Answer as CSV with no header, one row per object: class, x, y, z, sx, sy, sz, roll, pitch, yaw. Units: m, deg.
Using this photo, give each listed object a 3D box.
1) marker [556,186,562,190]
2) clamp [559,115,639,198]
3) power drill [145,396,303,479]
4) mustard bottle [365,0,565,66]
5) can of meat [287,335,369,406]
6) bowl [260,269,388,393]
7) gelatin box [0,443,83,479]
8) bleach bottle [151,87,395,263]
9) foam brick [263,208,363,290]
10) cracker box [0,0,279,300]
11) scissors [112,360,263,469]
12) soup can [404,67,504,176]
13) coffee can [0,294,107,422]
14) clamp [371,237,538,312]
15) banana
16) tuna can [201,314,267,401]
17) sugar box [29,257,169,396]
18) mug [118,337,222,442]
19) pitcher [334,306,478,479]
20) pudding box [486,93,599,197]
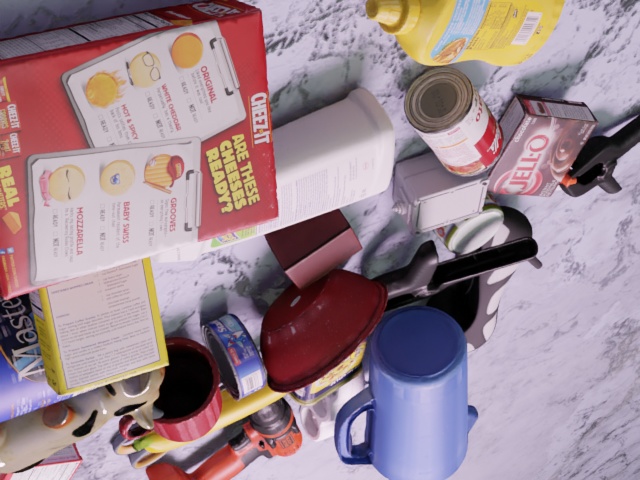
marker,0.262,-0.091,1.203,0.020,0.020,0.121,-35,149,1
clamp,0.324,-0.083,1.239,0.171,0.039,0.120,-22,139,-32
power drill,-0.113,0.255,1.288,0.187,0.057,0.184,-31,149,-6
mustard bottle,0.116,-0.191,0.887,0.191,0.058,0.096,-8,139,-37
can of meat,0.007,0.129,1.218,0.101,0.057,0.084,-29,150,-30
bowl,-0.009,0.080,1.098,0.162,0.162,0.055,-39,108,8
gelatin box,-0.305,0.248,1.123,0.089,0.030,0.073,1,133,-45
bleach bottle,-0.060,-0.045,0.921,0.250,0.068,0.102,-22,146,-16
foam brick,-0.007,0.001,1.044,0.078,0.051,0.053,-34,150,-1
cracker box,-0.142,-0.070,0.750,0.213,0.072,0.164,-18,120,-26
scissors,-0.155,0.191,1.199,0.202,0.016,0.096,-45,147,16
soup can,0.126,-0.110,0.999,0.068,0.068,0.102,-39,149,8
coffee can,-0.235,0.088,0.896,0.140,0.103,0.103,-18,145,-26
clamp,0.122,0.039,1.155,0.164,0.036,0.210,-3,162,-32
banana,-0.113,0.191,1.172,0.197,0.037,0.070,-24,-176,-16
tuna can,-0.088,0.119,1.096,0.033,0.086,0.086,-25,148,-19
sugar box,-0.180,0.024,0.828,0.093,0.048,0.176,-15,104,-28
mug,-0.154,0.165,1.091,0.117,0.093,0.081,-38,156,-16
pitcher,0.105,0.188,1.263,0.149,0.145,0.243,-58,158,-31
pudding box,0.223,-0.097,1.120,0.089,0.039,0.114,3,134,-23
